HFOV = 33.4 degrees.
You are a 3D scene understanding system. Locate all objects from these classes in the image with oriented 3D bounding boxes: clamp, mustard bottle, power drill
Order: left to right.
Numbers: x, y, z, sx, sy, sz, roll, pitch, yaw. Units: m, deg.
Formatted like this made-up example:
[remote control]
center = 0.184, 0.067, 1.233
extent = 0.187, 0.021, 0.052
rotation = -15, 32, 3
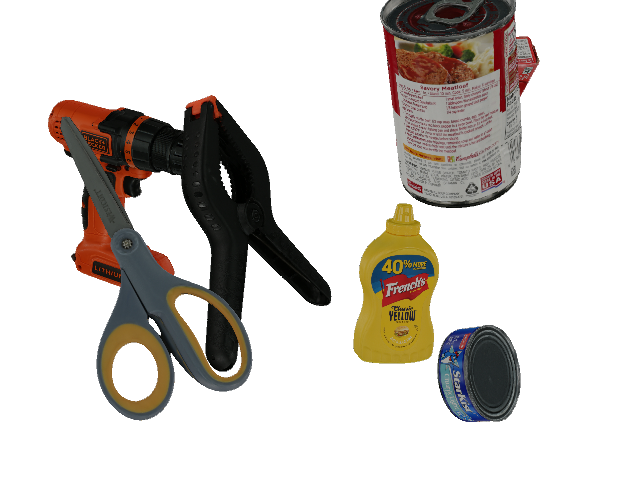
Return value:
[power drill]
center = -0.188, -0.041, 1.079
extent = 0.185, 0.188, 0.057
rotation = 18, 32, 23
[clamp]
center = -0.059, -0.014, 0.869
extent = 0.036, 0.210, 0.164
rotation = -13, 3, 33
[mustard bottle]
center = 0.094, 0.050, 1.284
extent = 0.096, 0.192, 0.058
rotation = 0, 14, -13

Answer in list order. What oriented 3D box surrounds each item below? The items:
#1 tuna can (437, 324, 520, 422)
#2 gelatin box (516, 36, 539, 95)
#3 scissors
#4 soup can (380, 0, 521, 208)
[tuna can]
center = 0.142, 0.120, 0.956
extent = 0.034, 0.086, 0.085
rotation = -12, -8, 42
[gelatin box]
center = 0.116, -0.124, 0.832
extent = 0.089, 0.030, 0.073
rotation = -5, -25, -11
[scissors]
center = -0.123, 0.021, 0.627
extent = 0.096, 0.202, 0.016
rotation = -41, -15, -14
[soup can]
center = 0.071, -0.077, 0.565
extent = 0.068, 0.102, 0.068
rotation = -7, 36, 5
